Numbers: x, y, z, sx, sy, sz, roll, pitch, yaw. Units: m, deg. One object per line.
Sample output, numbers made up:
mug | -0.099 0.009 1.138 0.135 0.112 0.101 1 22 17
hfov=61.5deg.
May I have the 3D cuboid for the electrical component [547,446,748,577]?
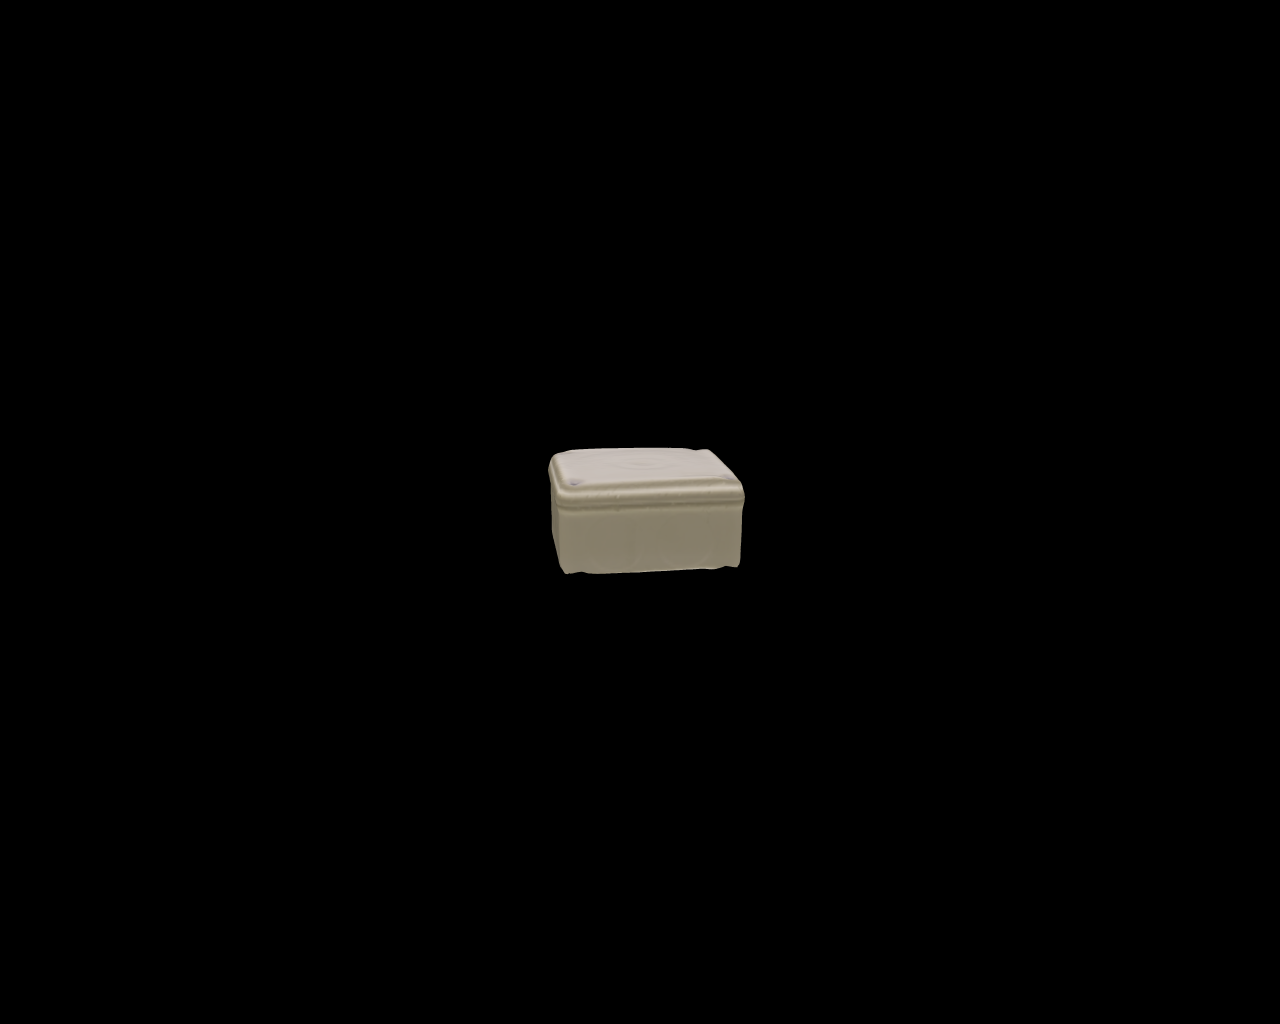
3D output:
electrical component | 0.001 -0.003 0.650 0.109 0.056 0.109 -2 14 -7
